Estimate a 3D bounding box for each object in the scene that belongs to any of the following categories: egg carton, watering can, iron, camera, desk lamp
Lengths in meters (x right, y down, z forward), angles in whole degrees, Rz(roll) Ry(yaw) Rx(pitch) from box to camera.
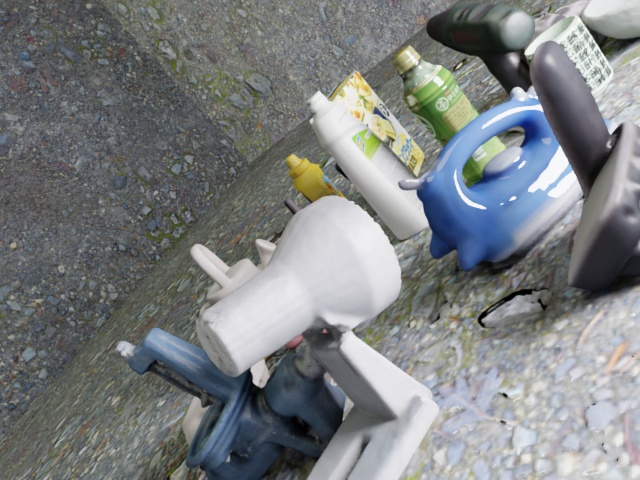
[{"bbox_3d":[-0.122,0.219,0.775,0.107,0.069,0.150,-38,16,18],"label":"egg carton"},{"bbox_3d":[-0.141,0.073,0.980,0.173,0.194,0.100,-48,16,-19],"label":"watering can"},{"bbox_3d":[0.210,-0.090,0.641,0.258,0.141,0.118,-44,16,-5],"label":"iron"},{"bbox_3d":[0.364,-0.313,0.936,0.143,0.101,0.136,-49,17,-22],"label":"camera"},{"bbox_3d":[0.008,0.096,0.510,0.203,0.214,0.117,-51,18,-27],"label":"desk lamp"}]

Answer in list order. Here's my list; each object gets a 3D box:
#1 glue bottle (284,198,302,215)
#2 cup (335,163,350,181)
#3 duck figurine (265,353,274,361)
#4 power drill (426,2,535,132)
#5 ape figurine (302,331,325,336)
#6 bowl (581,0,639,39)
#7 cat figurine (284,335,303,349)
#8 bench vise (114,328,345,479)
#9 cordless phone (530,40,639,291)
[{"bbox_3d":[0.008,0.003,0.837,0.037,0.173,0.078,-41,16,5],"label":"glue bottle"},{"bbox_3d":[0.090,-0.140,1.164,0.091,0.095,0.118,-35,17,27],"label":"cup"},{"bbox_3d":[-0.123,0.157,0.913,0.104,0.086,0.077,-37,17,20],"label":"duck figurine"},{"bbox_3d":[0.261,-0.263,0.854,0.075,0.208,0.229,-43,15,-1],"label":"power drill"},{"bbox_3d":[-0.008,0.099,0.772,0.077,0.092,0.076,-24,24,49],"label":"ape figurine"},{"bbox_3d":[0.465,-0.340,0.809,0.167,0.075,0.167,-39,16,14],"label":"bowl"},{"bbox_3d":[-0.039,0.079,0.855,0.128,0.118,0.067,-41,16,6],"label":"cat figurine"},{"bbox_3d":[-0.092,0.149,0.603,0.207,0.220,0.121,-41,16,6],"label":"bench vise"},{"bbox_3d":[0.216,-0.064,0.477,0.094,0.185,0.148,-27,22,44],"label":"cordless phone"}]
